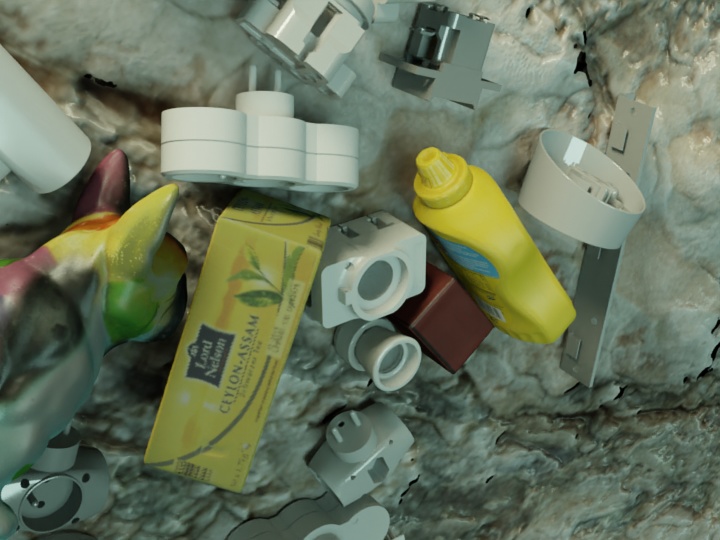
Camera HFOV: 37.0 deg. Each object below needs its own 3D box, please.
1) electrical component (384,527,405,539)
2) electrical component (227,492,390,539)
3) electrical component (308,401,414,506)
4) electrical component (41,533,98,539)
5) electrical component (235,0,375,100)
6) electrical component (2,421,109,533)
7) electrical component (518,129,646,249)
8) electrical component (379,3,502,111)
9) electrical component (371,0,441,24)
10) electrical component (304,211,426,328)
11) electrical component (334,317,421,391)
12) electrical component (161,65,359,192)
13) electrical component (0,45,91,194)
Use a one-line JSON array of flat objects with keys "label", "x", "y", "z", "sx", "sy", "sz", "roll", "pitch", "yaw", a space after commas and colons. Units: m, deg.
[{"label": "electrical component", "x": -0.011, "y": 0.276, "z": 0.901, "sx": 0.121, "sy": 0.078, "sz": 0.063, "roll": -18, "pitch": 153, "yaw": -31}, {"label": "electrical component", "x": -0.033, "y": 0.223, "z": 0.852, "sx": 0.138, "sy": 0.074, "sz": 0.052, "roll": -16, "pitch": 122, "yaw": -32}, {"label": "electrical component", "x": -0.004, "y": 0.136, "z": 0.844, "sx": 0.077, "sy": 0.043, "sz": 0.079, "roll": -41, "pitch": 143, "yaw": -14}, {"label": "electrical component", "x": -0.200, "y": 0.230, "z": 0.727, "sx": 0.099, "sy": 0.064, "sz": 0.099, "roll": -18, "pitch": 124, "yaw": -30}, {"label": "electrical component", "x": -0.028, "y": -0.151, "z": 0.657, "sx": 0.078, "sy": 0.058, "sz": 0.057, "roll": 37, "pitch": 84, "yaw": -22}, {"label": "electrical component", "x": -0.200, "y": 0.121, "z": 0.681, "sx": 0.077, "sy": 0.044, "sz": 0.079, "roll": 3, "pitch": 112, "yaw": -40}, {"label": "electrical component", "x": 0.175, "y": -0.061, "z": 0.848, "sx": 0.099, "sy": 0.099, "sz": 0.064, "roll": 6, "pitch": 116, "yaw": -41}, {"label": "electrical component", "x": 0.060, "y": -0.148, "z": 0.742, "sx": 0.081, "sy": 0.042, "sz": 0.063, "roll": 3, "pitch": 111, "yaw": -40}, {"label": "electrical component", "x": 0.030, "y": -0.198, "z": 0.680, "sx": 0.057, "sy": 0.058, "sz": 0.078, "roll": -11, "pitch": 120, "yaw": -31}, {"label": "electrical component", "x": 0.000, "y": 0.000, "z": 0.767, "sx": 0.089, "sy": 0.056, "sz": 0.050, "roll": -20, "pitch": 125, "yaw": -30}, {"label": "electrical component", "x": 0.012, "y": 0.059, "z": 0.810, "sx": 0.045, "sy": 0.055, "sz": 0.045, "roll": -19, "pitch": 124, "yaw": -30}, {"label": "electrical component", "x": -0.060, "y": -0.091, "z": 0.673, "sx": 0.138, "sy": 0.052, "sz": 0.073, "roll": 2, "pitch": 88, "yaw": -40}, {"label": "electrical component", "x": -0.199, "y": -0.069, "z": 0.577, "sx": 0.079, "sy": 0.043, "sz": 0.077, "roll": -46, "pitch": 134, "yaw": -9}]
